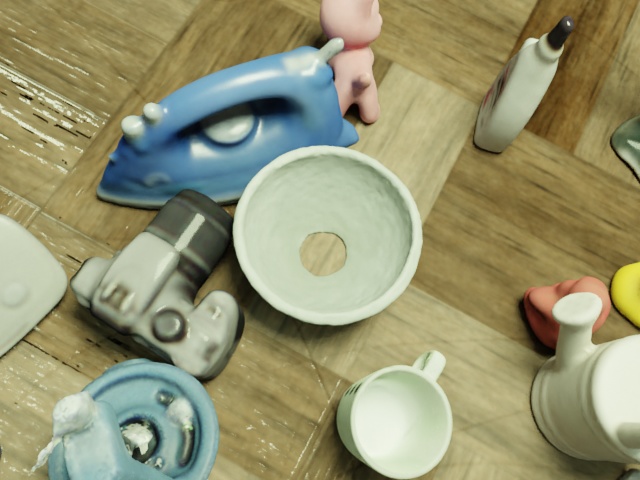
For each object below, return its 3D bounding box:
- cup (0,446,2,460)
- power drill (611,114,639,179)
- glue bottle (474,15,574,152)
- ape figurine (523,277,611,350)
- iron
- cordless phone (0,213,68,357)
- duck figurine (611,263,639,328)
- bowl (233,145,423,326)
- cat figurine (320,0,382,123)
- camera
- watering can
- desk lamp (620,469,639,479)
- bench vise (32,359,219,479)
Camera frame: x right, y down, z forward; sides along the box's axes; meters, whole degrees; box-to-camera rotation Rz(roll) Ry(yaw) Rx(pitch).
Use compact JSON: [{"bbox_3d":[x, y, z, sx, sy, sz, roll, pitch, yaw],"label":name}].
[{"bbox_3d":[-0.301,0.163,0.439,0.117,0.095,0.092,28,72,4],"label":"cup"},{"bbox_3d":[0.379,-0.127,0.540,0.076,0.208,0.229,-32,78,-14],"label":"power drill"},{"bbox_3d":[0.196,-0.154,0.548,0.037,0.173,0.078,14,72,-1],"label":"glue bottle"},{"bbox_3d":[0.234,0.060,0.527,0.078,0.092,0.076,20,72,1],"label":"ape figurine"},{"bbox_3d":[-0.091,-0.107,0.521,0.258,0.141,0.118,-22,76,-12],"label":"iron"},{"bbox_3d":[-0.291,0.035,0.433,0.094,0.185,0.148,40,73,8],"label":"cordless phone"},{"bbox_3d":[0.348,0.049,0.546,0.104,0.086,0.077,17,72,0],"label":"duck figurine"},{"bbox_3d":[0.005,0.002,0.531,0.167,0.074,0.167,2,72,-5],"label":"bowl"},{"bbox_3d":[0.033,-0.199,0.575,0.067,0.117,0.128,-5,73,-7],"label":"cat figurine"},{"bbox_3d":[-0.120,0.030,0.496,0.143,0.101,0.137,31,72,4],"label":"camera"},{"bbox_3d":[0.250,0.123,0.455,0.173,0.194,0.101,31,72,5],"label":"watering can"},{"bbox_3d":[0.363,0.251,0.416,0.118,0.213,0.203,-38,80,-15],"label":"desk lamp"},{"bbox_3d":[-0.107,0.168,0.391,0.122,0.219,0.207,-41,80,-16],"label":"bench vise"}]
